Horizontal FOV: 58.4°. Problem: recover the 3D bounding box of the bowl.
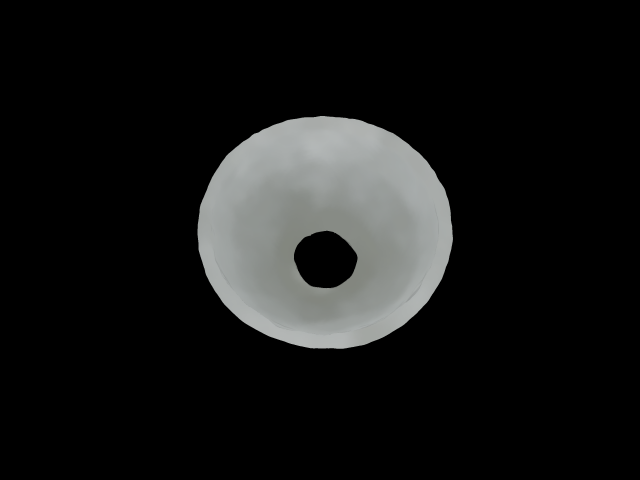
[{"bbox_3d":[0.004,0.001,0.400,0.167,0.075,0.167,0,66,0],"label":"bowl"}]
